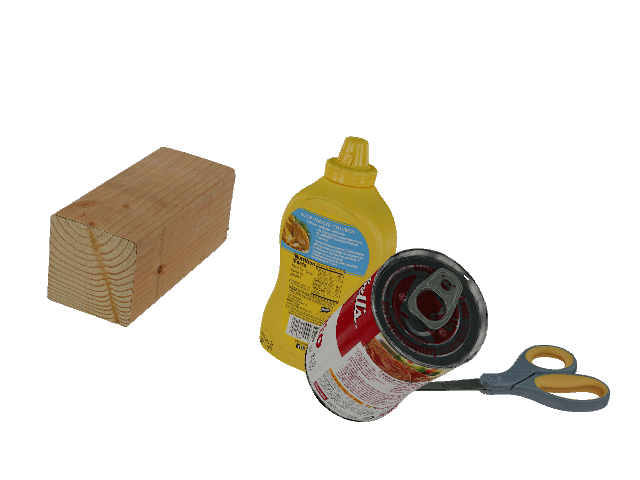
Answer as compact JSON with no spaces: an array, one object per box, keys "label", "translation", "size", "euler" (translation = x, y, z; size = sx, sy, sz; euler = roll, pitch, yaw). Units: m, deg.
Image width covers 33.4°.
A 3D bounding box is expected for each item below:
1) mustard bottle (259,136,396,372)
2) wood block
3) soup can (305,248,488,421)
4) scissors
[{"label":"mustard bottle","translation":[0.011,0.011,0.855],"size":[0.096,0.192,0.058],"euler":[21,21,27]},{"label":"wood block","translation":[-0.170,-0.010,1.048],"size":[0.090,0.091,0.205],"euler":[18,28,14]},{"label":"soup can","translation":[0.040,0.056,0.598],"size":[0.068,0.068,0.102],"euler":[0,-25,-24]},{"label":"scissors","translation":[0.156,0.117,0.950],"size":[0.201,0.016,0.096],"euler":[8,27,-4]}]
